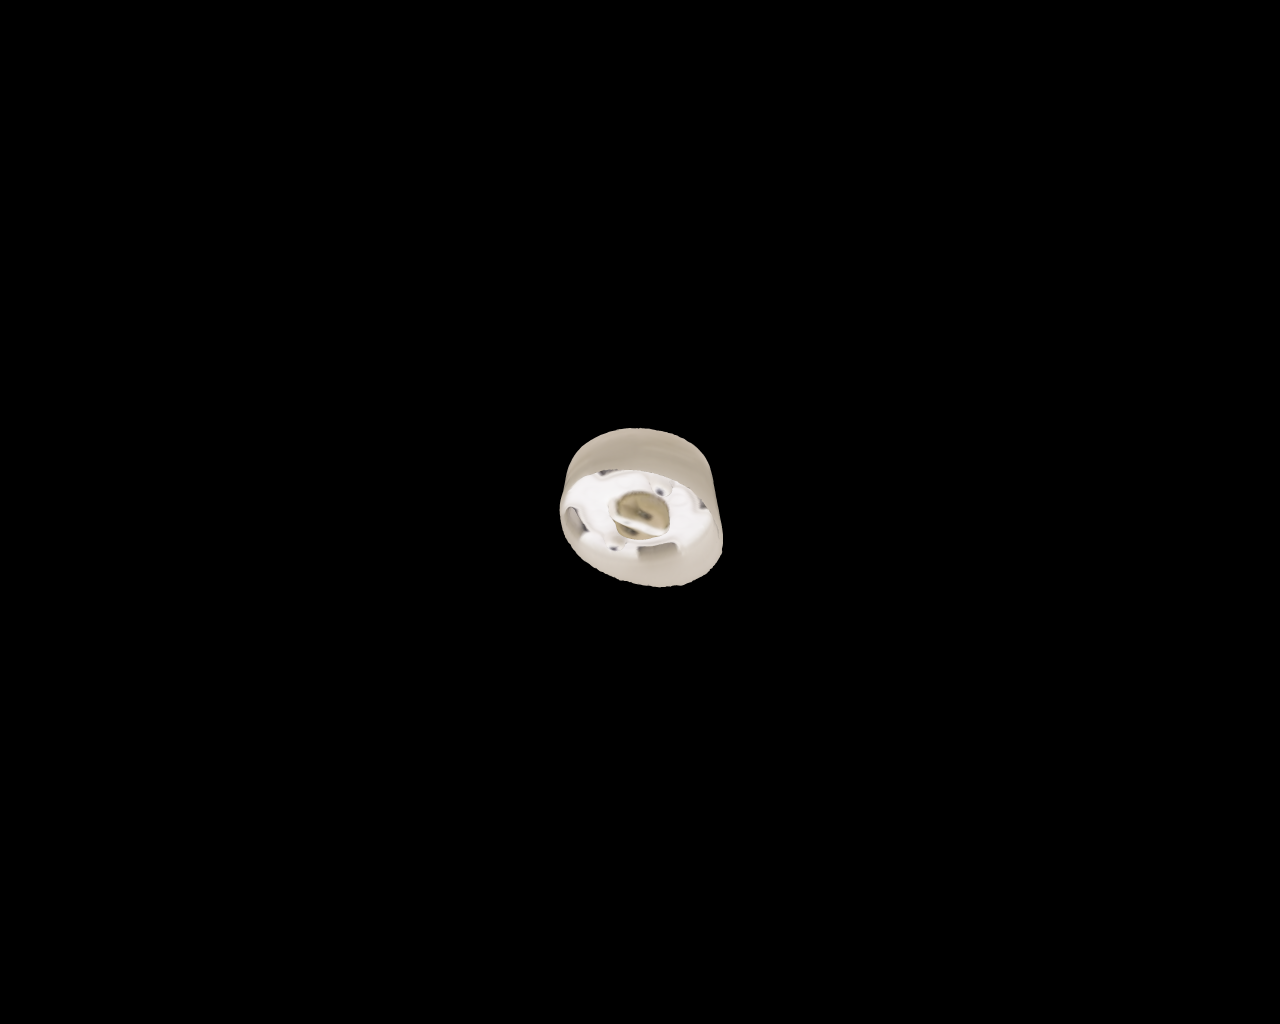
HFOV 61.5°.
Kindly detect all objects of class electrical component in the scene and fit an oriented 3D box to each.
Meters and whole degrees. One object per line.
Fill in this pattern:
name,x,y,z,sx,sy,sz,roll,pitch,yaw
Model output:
electrical component,0.001,-0.003,0.650,0.099,0.064,0.099,0,-40,0
